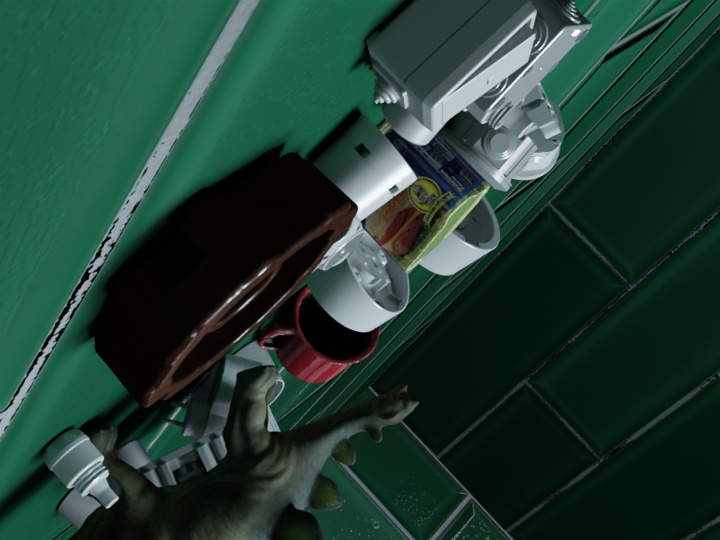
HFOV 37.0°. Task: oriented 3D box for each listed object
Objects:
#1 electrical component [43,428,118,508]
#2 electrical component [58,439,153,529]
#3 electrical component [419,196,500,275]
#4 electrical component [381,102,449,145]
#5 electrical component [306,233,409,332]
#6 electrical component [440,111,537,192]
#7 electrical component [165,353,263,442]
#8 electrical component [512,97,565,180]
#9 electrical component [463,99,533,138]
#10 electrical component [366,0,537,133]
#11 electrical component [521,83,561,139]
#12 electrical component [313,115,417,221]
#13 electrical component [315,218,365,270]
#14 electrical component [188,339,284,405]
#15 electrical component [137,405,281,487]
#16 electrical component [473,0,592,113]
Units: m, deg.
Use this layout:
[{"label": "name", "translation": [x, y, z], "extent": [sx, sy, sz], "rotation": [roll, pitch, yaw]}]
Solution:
[{"label": "electrical component", "translation": [-0.201, 0.147, 0.785], "extent": [0.035, 0.061, 0.035], "rotation": [-42, 173, -7]}, {"label": "electrical component", "translation": [-0.238, 0.212, 1.033], "extent": [0.099, 0.064, 0.099], "rotation": [-39, -174, 5]}, {"label": "electrical component", "translation": [0.068, -0.045, 0.978], "extent": [0.060, 0.108, 0.108], "rotation": [-41, 175, 31]}, {"label": "electrical component", "translation": [0.048, -0.118, 0.706], "extent": [0.078, 0.040, 0.040], "rotation": [-48, 171, 29]}, {"label": "electrical component", "translation": [0.000, 0.000, 0.909], "extent": [0.064, 0.099, 0.099], "rotation": [-40, 175, 28]}, {"label": "electrical component", "translation": [0.111, -0.110, 0.940], "extent": [0.051, 0.080, 0.080], "rotation": [-49, 172, 4]}, {"label": "electrical component", "translation": [-0.147, 0.143, 1.021], "extent": [0.052, 0.074, 0.138], "rotation": [-123, -129, -72]}, {"label": "electrical component", "translation": [0.167, -0.136, 1.089], "extent": [0.080, 0.080, 0.051], "rotation": [-41, 167, -18]}, {"label": "electrical component", "translation": [0.113, -0.134, 0.872], "extent": [0.048, 0.062, 0.048], "rotation": [-43, 173, -7]}, {"label": "electrical component", "translation": [0.049, -0.121, 0.609], "extent": [0.096, 0.061, 0.061], "rotation": [-43, 173, -1]}, {"label": "electrical component", "translation": [0.151, -0.148, 1.018], "extent": [0.055, 0.066, 0.048], "rotation": [-25, 179, 19]}, {"label": "electrical component", "translation": [0.002, -0.065, 0.704], "extent": [0.047, 0.055, 0.055], "rotation": [-40, 173, 1]}, {"label": "electrical component", "translation": [-0.039, -0.018, 0.784], "extent": [0.079, 0.044, 0.077], "rotation": [-42, 173, -8]}, {"label": "electrical component", "translation": [-0.128, 0.119, 1.101], "extent": [0.099, 0.064, 0.099], "rotation": [-32, 160, -13]}, {"label": "electrical component", "translation": [-0.139, 0.182, 0.949], "extent": [0.150, 0.061, 0.089], "rotation": [-26, 176, -1]}, {"label": "electrical component", "translation": [0.116, -0.162, 0.783], "extent": [0.099, 0.048, 0.100], "rotation": [-46, 171, 27]}]
